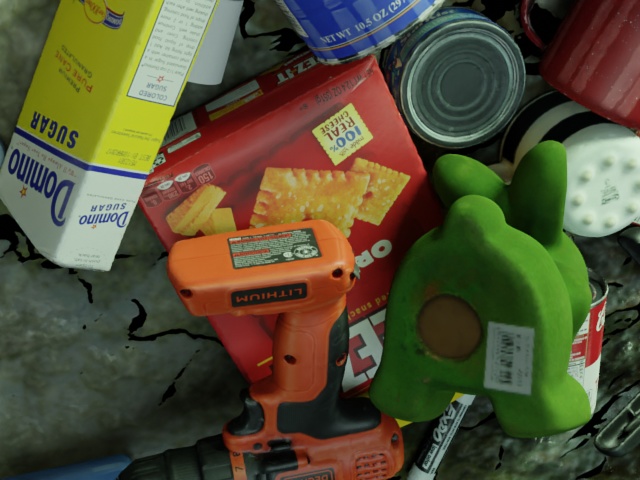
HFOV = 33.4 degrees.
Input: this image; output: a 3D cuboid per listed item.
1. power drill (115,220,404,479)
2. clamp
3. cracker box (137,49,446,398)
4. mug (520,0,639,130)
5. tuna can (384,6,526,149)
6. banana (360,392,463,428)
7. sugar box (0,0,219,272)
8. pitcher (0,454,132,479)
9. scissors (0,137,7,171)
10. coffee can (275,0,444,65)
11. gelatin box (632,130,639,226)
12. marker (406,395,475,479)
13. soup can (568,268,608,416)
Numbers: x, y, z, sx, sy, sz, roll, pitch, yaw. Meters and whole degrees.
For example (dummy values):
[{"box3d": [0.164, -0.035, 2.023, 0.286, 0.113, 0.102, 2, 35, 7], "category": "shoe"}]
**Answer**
[{"box3d": [-0.043, 0.086, 0.642, 0.184, 0.057, 0.188, -10, 123, -9], "category": "power drill"}, {"box3d": [0.286, 0.061, 0.782, 0.209, 0.036, 0.164, -9, 106, -27], "category": "clamp"}, {"box3d": [-0.004, 0.001, 0.680, 0.164, 0.072, 0.213, -27, 119, 0], "category": "cracker box"}, {"box3d": [0.179, -0.128, 0.663, 0.117, 0.093, 0.082, 31, 112, 7], "category": "mug"}, {"box3d": [0.085, -0.102, 0.674, 0.086, 0.034, 0.086, -6, 116, -12], "category": "tuna can"}, {"box3d": [0.058, 0.105, 0.757, 0.198, 0.037, 0.069, -30, 146, 11], "category": "banana"}, {"box3d": [-0.123, -0.080, 0.595, 0.048, 0.093, 0.176, 10, 113, -44], "category": "sugar box"}, {"box3d": [-0.230, 0.230, 0.710, 0.242, 0.149, 0.145, -13, 93, -11], "category": "pitcher"}, {"box3d": [-0.264, -0.077, 0.609, 0.096, 0.016, 0.201, -36, 118, 3], "category": "scissors"}, {"box3d": [0.000, -0.181, 0.576, 0.103, 0.103, 0.140, -36, 118, 5], "category": "coffee can"}, {"box3d": [0.250, -0.041, 0.748, 0.089, 0.030, 0.073, 16, 111, -21], "category": "gelatin box"}, {"box3d": [0.098, 0.134, 0.799, 0.020, 0.020, 0.121, 16, 110, -21], "category": "marker"}, {"box3d": [0.166, 0.075, 0.761, 0.068, 0.068, 0.102, -8, 117, -11], "category": "soup can"}]
